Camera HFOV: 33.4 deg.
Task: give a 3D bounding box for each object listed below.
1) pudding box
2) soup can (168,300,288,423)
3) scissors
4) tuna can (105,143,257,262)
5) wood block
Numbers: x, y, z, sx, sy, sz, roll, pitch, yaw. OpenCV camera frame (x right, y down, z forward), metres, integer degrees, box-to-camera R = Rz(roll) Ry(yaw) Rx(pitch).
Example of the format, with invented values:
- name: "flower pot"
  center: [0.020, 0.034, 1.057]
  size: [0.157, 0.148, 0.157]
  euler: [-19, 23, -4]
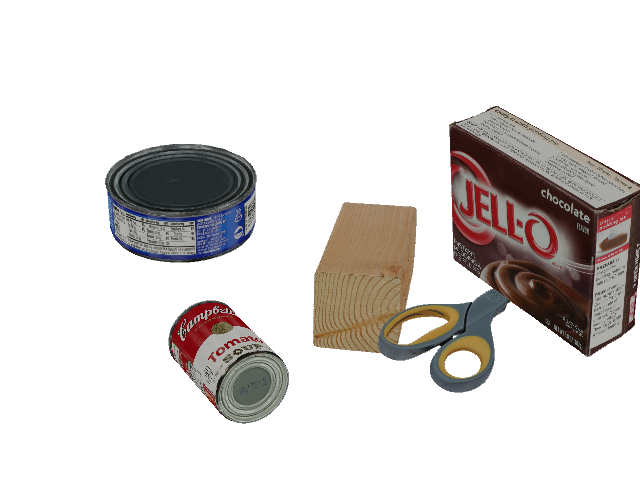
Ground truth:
- name: "pudding box"
  center: [0.114, -0.008, 0.556]
  size: [0.039, 0.090, 0.114]
  euler: [-26, 39, -24]
- name: "soup can"
  center: [-0.079, 0.103, 0.908]
  size: [0.068, 0.068, 0.102]
  euler: [0, 21, -32]
- name: "scissors"
  center: [0.141, 0.062, 0.834]
  size: [0.201, 0.016, 0.096]
  euler: [-17, 44, -23]
- name: "tuna can"
  center: [-0.079, -0.022, 0.615]
  size: [0.086, 0.034, 0.086]
  euler: [1, 31, -1]
- name: "wood block"
  center: [0.053, 0.036, 1.189]
  size: [0.091, 0.090, 0.206]
  euler: [5, 23, 8]
